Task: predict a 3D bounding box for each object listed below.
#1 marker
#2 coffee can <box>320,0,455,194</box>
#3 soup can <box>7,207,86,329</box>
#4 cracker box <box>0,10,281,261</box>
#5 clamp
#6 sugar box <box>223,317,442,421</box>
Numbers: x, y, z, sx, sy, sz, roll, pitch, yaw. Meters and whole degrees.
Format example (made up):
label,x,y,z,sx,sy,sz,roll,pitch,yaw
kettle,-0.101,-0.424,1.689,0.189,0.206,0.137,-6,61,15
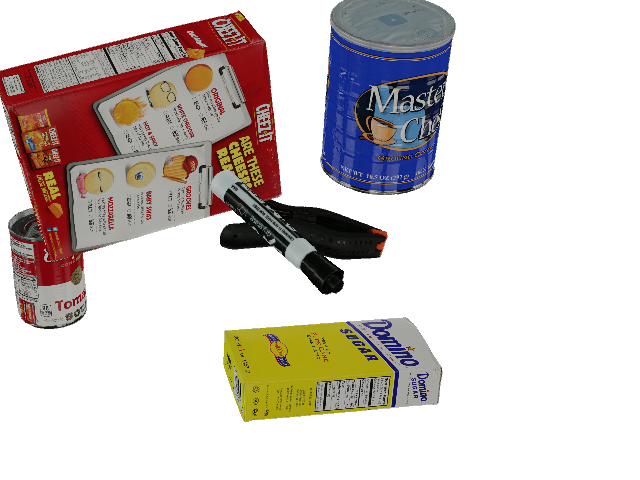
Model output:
label,x,y,z,sx,sy,sz,roll,pitch,yaw
marker,-0.027,-0.005,0.676,0.121,0.020,0.020,41,25,32
coffee can,0.055,-0.125,0.910,0.103,0.140,0.103,3,35,-2
soup can,-0.265,0.027,1.040,0.068,0.102,0.068,2,28,-1
cracker box,-0.149,-0.089,0.911,0.213,0.164,0.072,-18,43,-15
clamp,-0.026,-0.012,1.137,0.209,0.036,0.164,14,20,-13
sugar box,0.009,0.111,0.940,0.176,0.048,0.093,-6,27,-14
